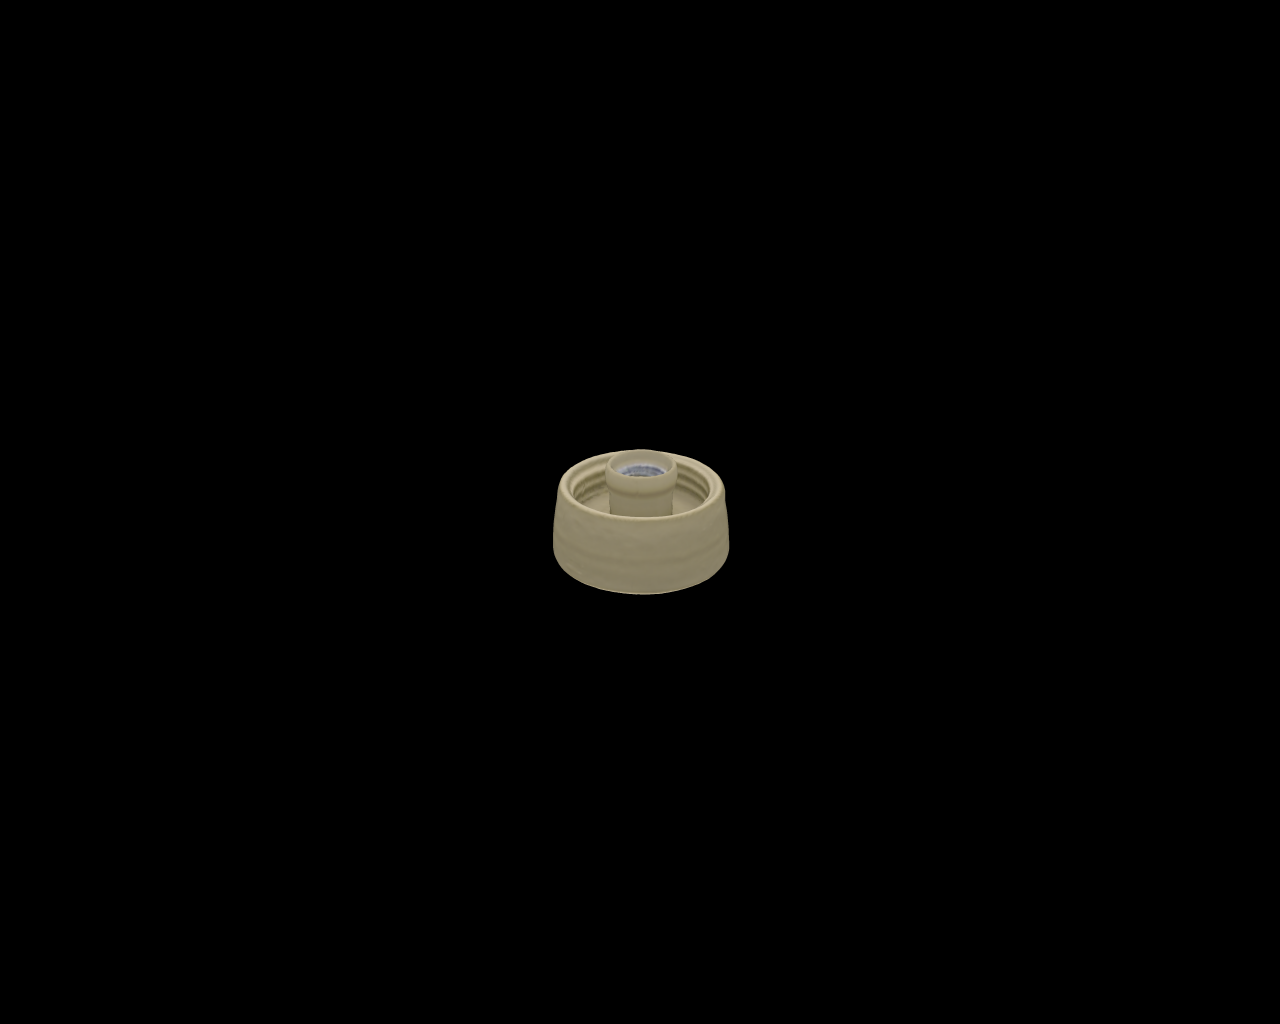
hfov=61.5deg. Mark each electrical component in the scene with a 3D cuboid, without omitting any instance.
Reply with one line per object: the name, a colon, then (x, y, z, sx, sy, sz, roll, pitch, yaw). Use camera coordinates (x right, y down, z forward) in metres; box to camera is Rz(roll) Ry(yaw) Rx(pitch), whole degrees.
electrical component: (0.001, -0.003, 0.650, 0.108, 0.060, 0.108, 0, 27, 0)
